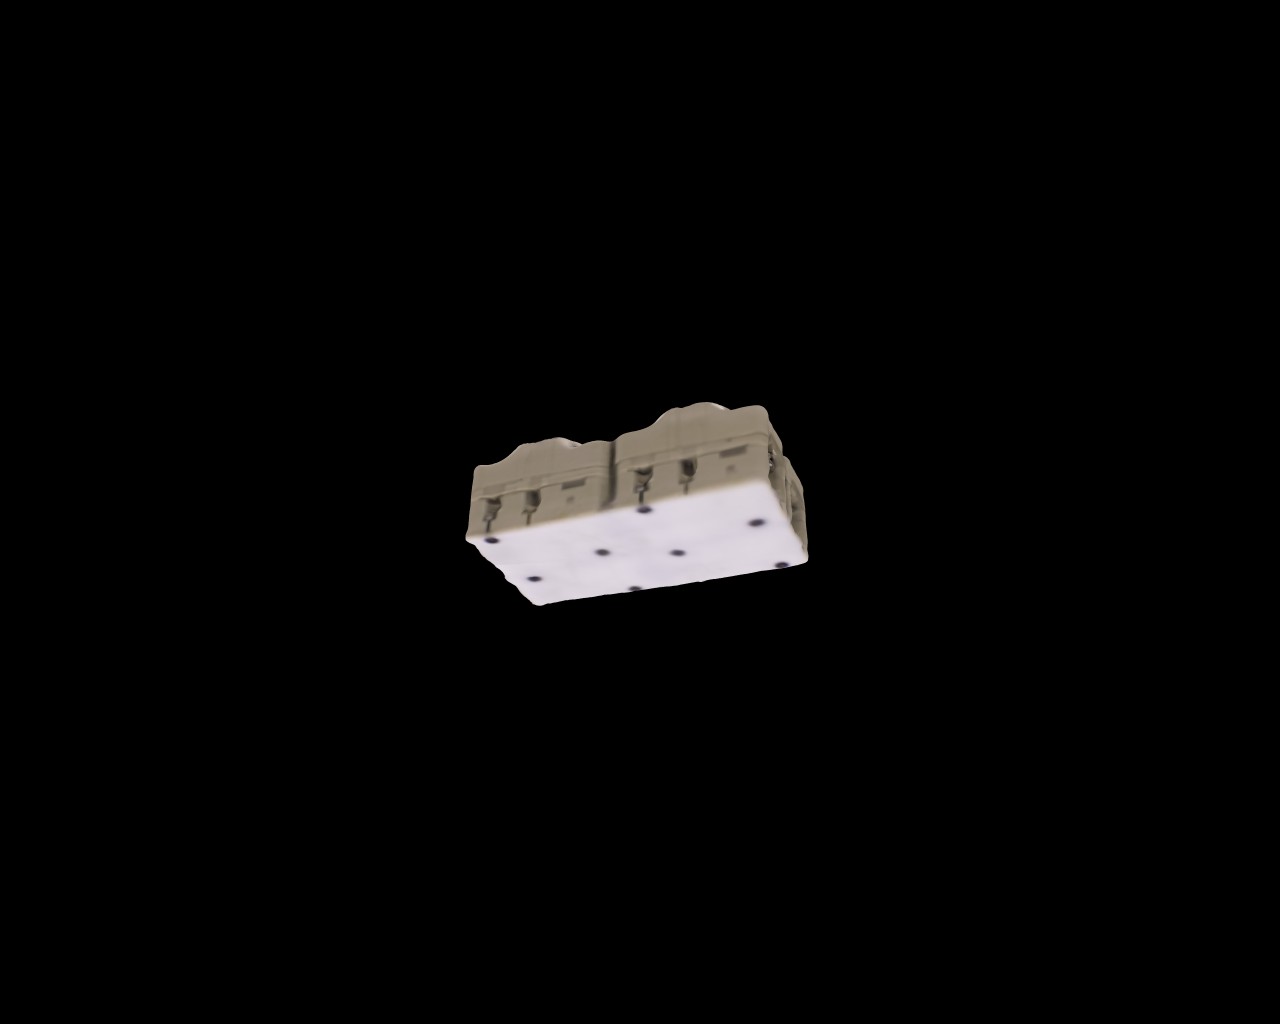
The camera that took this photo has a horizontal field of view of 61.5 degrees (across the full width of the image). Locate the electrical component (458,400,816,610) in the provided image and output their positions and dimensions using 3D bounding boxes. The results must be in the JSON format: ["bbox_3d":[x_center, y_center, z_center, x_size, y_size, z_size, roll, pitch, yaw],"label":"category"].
[{"bbox_3d":[0.001,-0.003,0.650,0.186,0.060,0.105,-11,-32,18],"label":"electrical component"}]
